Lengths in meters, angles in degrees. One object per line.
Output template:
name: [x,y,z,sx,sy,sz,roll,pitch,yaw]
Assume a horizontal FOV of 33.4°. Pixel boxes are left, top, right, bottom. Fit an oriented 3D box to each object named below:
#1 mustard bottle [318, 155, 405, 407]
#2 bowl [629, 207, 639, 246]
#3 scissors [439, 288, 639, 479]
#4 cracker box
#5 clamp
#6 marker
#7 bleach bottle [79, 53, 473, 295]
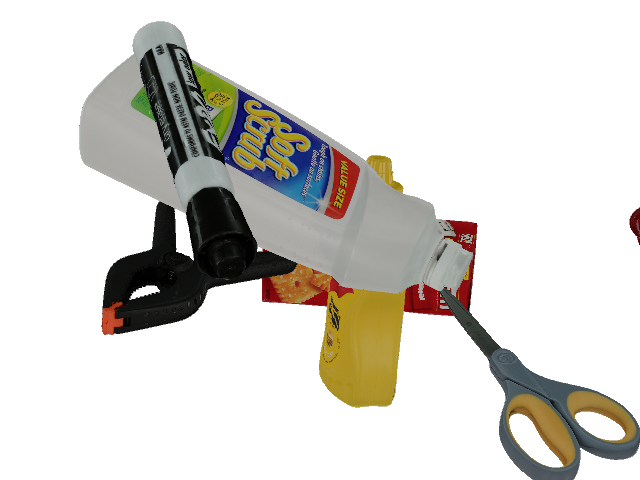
mustard bottle: [0.037,0.028,0.842,0.058,0.192,0.096,1,18,-13]
bowl: [0.412,0.010,1.146,0.162,0.055,0.162,-1,26,0]
scissors: [0.144,0.087,0.711,0.096,0.016,0.202,0,32,-7]
cracker box: [0.057,0.023,1.145,0.214,0.072,0.164,5,15,9]
clamp: [-0.144,0.025,1.018,0.165,0.036,0.209,27,37,27]
marker: [-0.042,-0.032,0.345,0.020,0.020,0.121,0,41,-22]
bleach bottle: [-0.021,-0.038,0.667,0.251,0.068,0.102,26,45,13]
